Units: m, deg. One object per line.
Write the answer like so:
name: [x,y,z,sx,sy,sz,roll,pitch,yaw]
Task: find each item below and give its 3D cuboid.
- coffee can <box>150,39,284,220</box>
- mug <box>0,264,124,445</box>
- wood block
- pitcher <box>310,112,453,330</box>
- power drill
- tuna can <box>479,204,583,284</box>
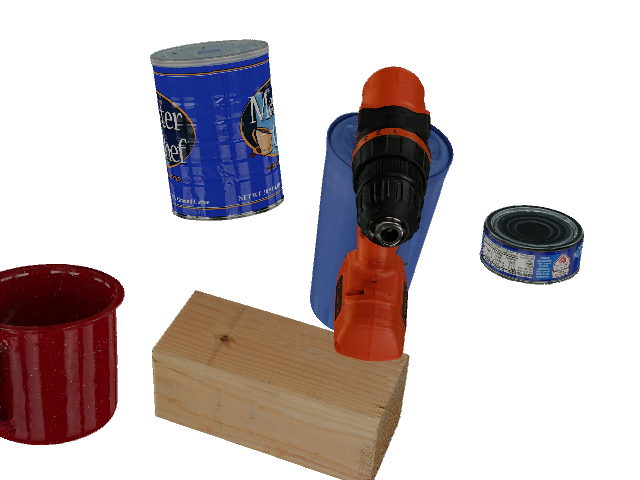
coffee can: [-0.090,-0.099,0.940,0.103,0.140,0.103,-5,18,1]
mug: [-0.169,0.073,0.633,0.093,0.081,0.117,12,23,22]
wood block: [-0.035,0.129,0.947,0.206,0.090,0.090,16,41,15]
pitcher: [0.058,-0.006,1.166,0.145,0.243,0.149,26,41,20]
power drill: [0.044,-0.005,0.757,0.057,0.188,0.184,8,38,2]
tuna can: [0.181,0.002,0.912,0.086,0.034,0.086,1,28,-1]
